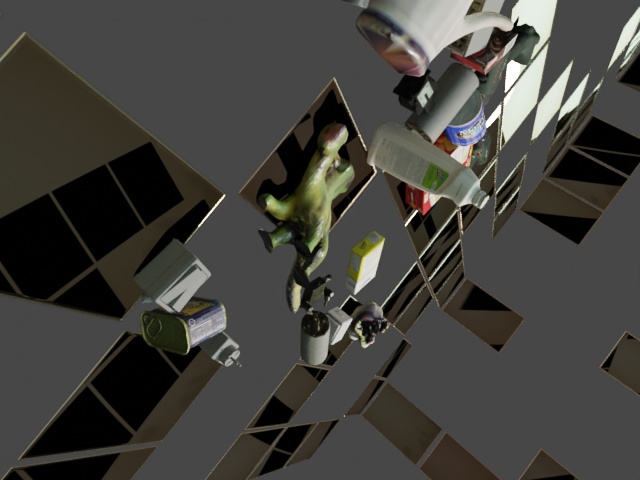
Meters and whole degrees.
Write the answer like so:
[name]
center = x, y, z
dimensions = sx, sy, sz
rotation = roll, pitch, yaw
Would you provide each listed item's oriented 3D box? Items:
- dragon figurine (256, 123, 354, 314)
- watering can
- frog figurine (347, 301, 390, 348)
[dragon figurine]
center = 0.003, -0.048, 0.945
dimensions = 0.247, 0.123, 0.400
rotation = -49, 159, -30
[watering can]
center = 0.185, -0.354, 0.798
dimensions = 0.344, 0.105, 0.223
rotation = 25, 101, -46
[frog figurine]
center = 0.141, 0.258, 1.653
dimensions = 0.137, 0.122, 0.161
rotation = -64, -169, 6
